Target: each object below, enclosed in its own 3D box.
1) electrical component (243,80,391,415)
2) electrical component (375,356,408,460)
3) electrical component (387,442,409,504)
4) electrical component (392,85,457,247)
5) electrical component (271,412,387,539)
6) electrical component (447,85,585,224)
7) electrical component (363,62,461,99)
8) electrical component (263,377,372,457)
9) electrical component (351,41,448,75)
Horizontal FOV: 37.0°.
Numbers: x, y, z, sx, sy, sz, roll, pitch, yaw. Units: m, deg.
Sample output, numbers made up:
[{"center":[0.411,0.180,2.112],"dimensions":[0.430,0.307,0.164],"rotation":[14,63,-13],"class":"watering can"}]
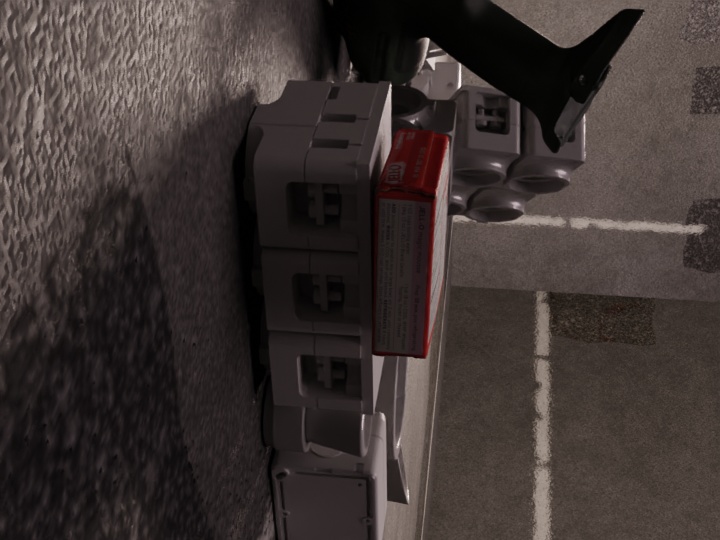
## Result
[{"center":[-0.019,-0.012,0.556],"dimensions":[0.089,0.062,0.150],"rotation":[-77,168,-54],"class":"electrical component"},{"center":[0.000,0.079,0.771],"dimensions":[0.108,0.060,0.108],"rotation":[3,90,-83],"class":"electrical component"},{"center":[0.012,0.141,0.887],"dimensions":[0.099,0.064,0.099],"rotation":[3,90,-83],"class":"electrical component"},{"center":[0.011,-0.056,0.670],"dimensions":[0.150,0.089,0.061],"rotation":[-77,168,-56],"class":"electrical component"},{"center":[-0.016,0.133,0.656],"dimensions":[0.061,0.062,0.096],"rotation":[-78,169,-53],"class":"electrical component"},{"center":[0.107,-0.091,0.927],"dimensions":[0.186,0.105,0.060],"rotation":[139,-46,-72],"class":"electrical component"},{"center":[0.043,-0.159,0.918],"dimensions":[0.075,0.083,0.047],"rotation":[75,19,-69],"class":"electrical component"},{"center":[-0.023,0.080,0.599],"dimensions":[0.045,0.055,0.045],"rotation":[3,90,-83],"class":"electrical component"},{"center":[0.026,-0.185,0.833],"dimensions":[0.064,0.081,0.042],"rotation":[44,45,-51],"class":"electrical component"}]
